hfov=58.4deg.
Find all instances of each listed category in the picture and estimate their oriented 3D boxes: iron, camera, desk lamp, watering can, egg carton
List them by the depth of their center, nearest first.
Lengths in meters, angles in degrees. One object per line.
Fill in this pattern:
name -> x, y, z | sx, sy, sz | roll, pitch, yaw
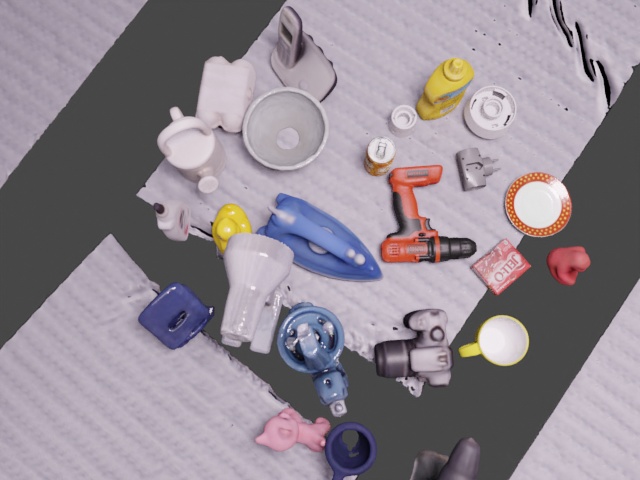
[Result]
desk lamp -> -0.119, 0.101, 1.017 | 0.118, 0.213, 0.203 | 12, 83, 3
camera -> 0.170, 0.201, 1.057 | 0.137, 0.101, 0.143 | -4, 83, 0
watering can -> -0.235, -0.171, 1.062 | 0.173, 0.194, 0.101 | 41, 85, 6
iron -> 0.010, 0.004, 1.063 | 0.258, 0.141, 0.119 | 28, 84, 4
egg carton -> -0.186, -0.289, 1.139 | 0.107, 0.069, 0.150 | 7, 83, 2

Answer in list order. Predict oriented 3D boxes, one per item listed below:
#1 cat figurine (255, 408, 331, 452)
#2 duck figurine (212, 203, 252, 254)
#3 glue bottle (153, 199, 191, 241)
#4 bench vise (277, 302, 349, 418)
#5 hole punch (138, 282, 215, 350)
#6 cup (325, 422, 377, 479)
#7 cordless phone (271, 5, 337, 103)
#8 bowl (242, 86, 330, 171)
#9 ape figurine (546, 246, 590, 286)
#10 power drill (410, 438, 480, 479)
cat figurine -> -0.047, 0.350, 1.033 | 0.127, 0.118, 0.067 | 13, 83, 3
duck figurine -> -0.174, -0.022, 1.097 | 0.077, 0.086, 0.104 | -2, 83, 1
glue bottle -> -0.277, -0.045, 1.058 | 0.037, 0.173, 0.078 | 2, 83, 2
bench vise -> 0.007, 0.202, 0.999 | 0.121, 0.220, 0.207 | -40, 84, -4
hole punch -> -0.267, 0.142, 1.075 | 0.101, 0.091, 0.109 | 44, 85, 6
cup -> 0.050, 0.383, 1.039 | 0.091, 0.095, 0.118 | 23, 84, 4
cordless phone -> -0.032, -0.348, 1.086 | 0.094, 0.185, 0.147 | -41, 84, -4
bowl -> -0.064, -0.210, 1.125 | 0.167, 0.075, 0.167 | 0, 83, 1
ape figurine -> 0.474, 0.043, 1.077 | 0.076, 0.092, 0.078 | 43, 85, 6
power drill -> 0.206, 0.431, 0.973 | 0.075, 0.208, 0.230 | 15, 83, 3
